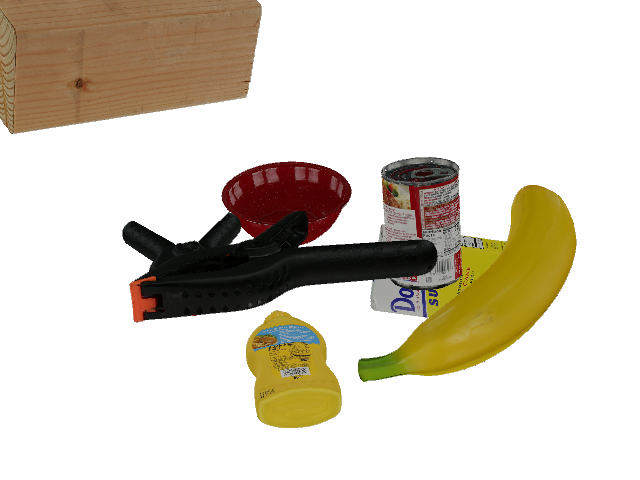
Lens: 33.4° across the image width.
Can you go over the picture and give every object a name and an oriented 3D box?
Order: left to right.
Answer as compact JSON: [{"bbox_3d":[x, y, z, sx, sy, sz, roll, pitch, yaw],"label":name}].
[{"bbox_3d":[-0.161,-0.159,0.854,0.205,0.091,0.090,-14,44,-32],"label":"wood block"},{"bbox_3d":[-0.120,0.017,1.042,0.120,0.039,0.172,-15,33,-15],"label":"clamp"},{"bbox_3d":[-0.033,0.019,0.751,0.209,0.036,0.165,-18,19,-42],"label":"clamp"},{"bbox_3d":[-0.042,-0.038,1.335,0.162,0.055,0.162,-1,32,1],"label":"bowl"},{"bbox_3d":[-0.039,0.141,1.259,0.096,0.058,0.192,-7,30,-8],"label":"mustard bottle"},{"bbox_3d":[0.091,-0.015,0.944,0.068,0.102,0.068,-5,22,2],"label":"soup can"},{"bbox_3d":[0.148,0.041,1.183,0.176,0.093,0.048,6,22,-1],"label":"sugar box"},{"bbox_3d":[0.098,0.017,0.572,0.070,0.037,0.197,13,35,34],"label":"banana"}]
